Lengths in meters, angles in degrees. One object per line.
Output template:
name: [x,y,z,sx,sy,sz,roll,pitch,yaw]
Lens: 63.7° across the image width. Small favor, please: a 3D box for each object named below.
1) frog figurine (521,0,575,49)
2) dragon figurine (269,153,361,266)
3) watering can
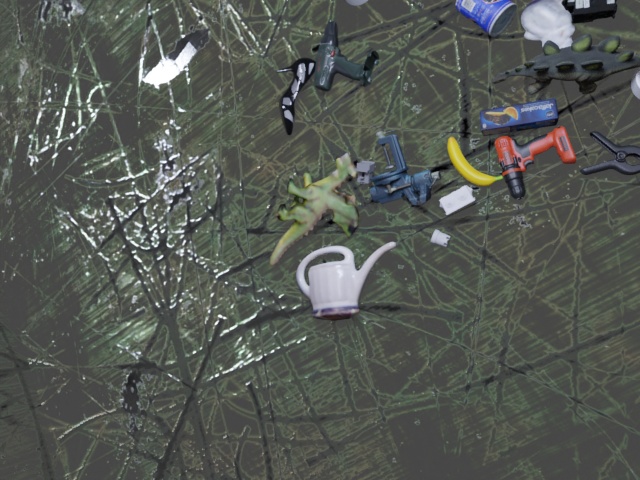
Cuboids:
frog figurine: [0.625,-0.581,1.414,0.137,0.123,0.159,-7,90,56]
dragon figurine: [0.005,-0.081,1.617,0.243,0.122,0.410,18,91,16]
watering can: [0.076,0.123,1.543,0.346,0.103,0.226,-11,77,30]
